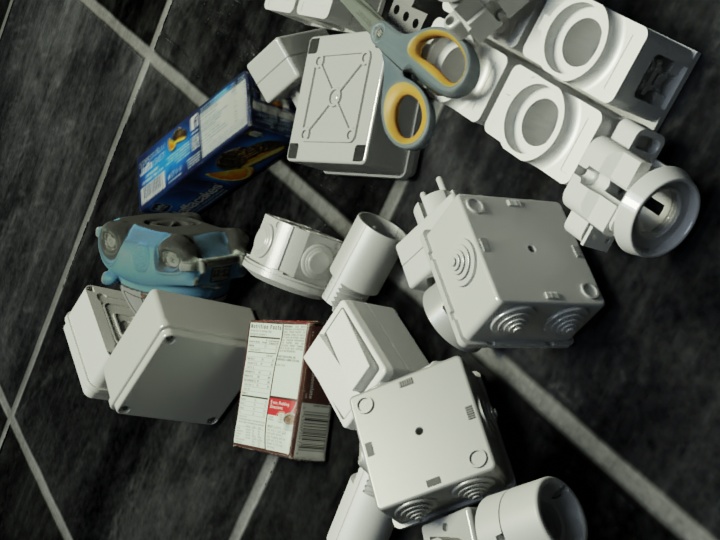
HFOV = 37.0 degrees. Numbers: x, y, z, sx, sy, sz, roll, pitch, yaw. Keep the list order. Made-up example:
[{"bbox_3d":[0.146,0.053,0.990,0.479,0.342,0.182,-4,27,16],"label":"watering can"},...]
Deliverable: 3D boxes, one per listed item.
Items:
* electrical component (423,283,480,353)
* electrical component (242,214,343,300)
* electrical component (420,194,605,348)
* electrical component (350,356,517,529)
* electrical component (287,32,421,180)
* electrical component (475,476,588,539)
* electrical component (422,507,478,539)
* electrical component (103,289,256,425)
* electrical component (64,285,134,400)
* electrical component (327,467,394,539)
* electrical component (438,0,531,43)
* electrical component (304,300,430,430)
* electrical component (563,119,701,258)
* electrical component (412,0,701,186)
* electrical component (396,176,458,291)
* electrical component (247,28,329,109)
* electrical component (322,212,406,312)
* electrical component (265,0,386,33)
[{"bbox_3d":[0.079,0.021,0.733,0.047,0.055,0.055,-44,49,30],"label":"electrical component"},{"bbox_3d":[-0.052,-0.010,0.880,0.080,0.080,0.051,25,96,51],"label":"electrical component"},{"bbox_3d":[0.097,0.000,0.681,0.048,0.100,0.099,-55,43,44],"label":"electrical component"},{"bbox_3d":[0.047,0.114,0.722,0.100,0.048,0.099,-23,59,11],"label":"electrical component"},{"bbox_3d":[0.001,-0.132,0.865,0.109,0.056,0.108,10,88,51],"label":"electrical component"},{"bbox_3d":[0.107,0.158,0.663,0.047,0.055,0.055,-34,56,37],"label":"electrical component"},{"bbox_3d":[0.060,0.190,0.692,0.047,0.077,0.065,-35,55,41],"label":"electrical component"},{"bbox_3d":[-0.157,0.080,0.962,0.108,0.109,0.056,-54,42,27],"label":"electrical component"},{"bbox_3d":[-0.249,0.077,1.100,0.057,0.078,0.113,-54,45,24],"label":"electrical component"},{"bbox_3d":[0.010,0.168,0.787,0.043,0.043,0.081,34,107,49],"label":"electrical component"},{"bbox_3d":[0.072,-0.183,0.684,0.066,0.055,0.048,-39,51,18],"label":"electrical component"},{"bbox_3d":[0.002,0.067,0.808,0.061,0.061,0.096,-56,43,25],"label":"electrical component"},{"bbox_3d":[0.164,-0.043,0.642,0.057,0.058,0.078,47,117,49],"label":"electrical component"},{"bbox_3d":[0.118,-0.137,0.720,0.186,0.060,0.105,45,115,46],"label":"electrical component"},{"bbox_3d":[0.062,-0.032,0.772,0.066,0.047,0.076,-44,50,35],"label":"electrical component"},{"bbox_3d":[-0.046,-0.161,0.929,0.047,0.066,0.076,-32,86,42],"label":"electrical component"},{"bbox_3d":[0.000,0.000,0.842,0.043,0.043,0.081,49,118,45],"label":"electrical component"},{"bbox_3d":[-0.013,-0.304,0.923,0.105,0.060,0.186,26,101,51],"label":"electrical component"}]
